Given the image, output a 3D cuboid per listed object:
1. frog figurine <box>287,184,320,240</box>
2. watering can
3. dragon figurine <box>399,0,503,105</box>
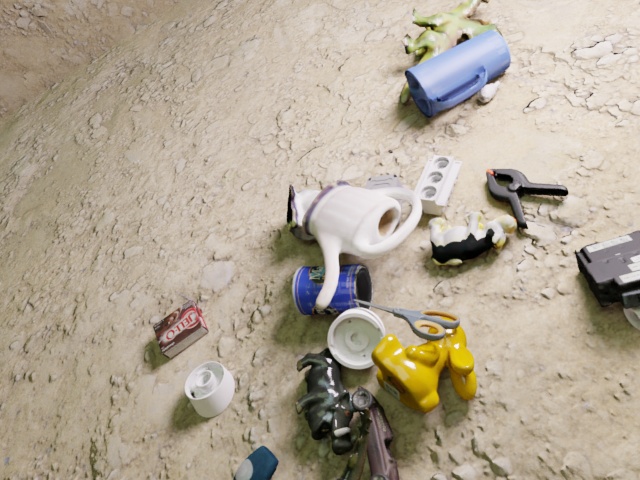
[{"bbox_3d":[0.004,-0.061,1.219,0.159,0.120,0.140,3,37,-14],"label":"frog figurine"},{"bbox_3d":[0.051,-0.014,1.035,0.226,0.102,0.353,23,51,40],"label":"watering can"},{"bbox_3d":[0.364,-0.534,1.388,0.243,0.120,0.416,7,72,24],"label":"dragon figurine"}]
